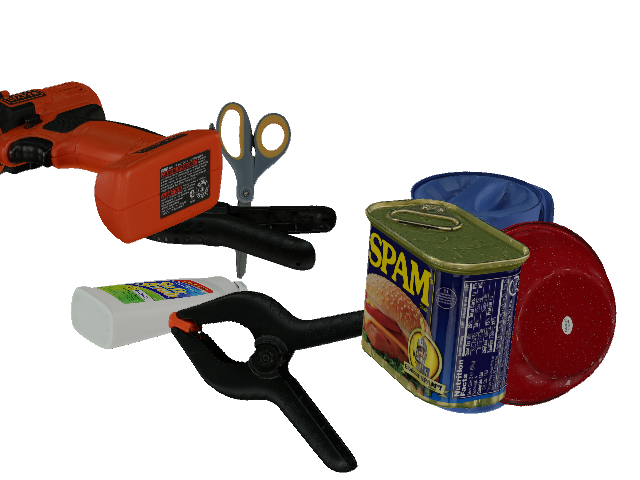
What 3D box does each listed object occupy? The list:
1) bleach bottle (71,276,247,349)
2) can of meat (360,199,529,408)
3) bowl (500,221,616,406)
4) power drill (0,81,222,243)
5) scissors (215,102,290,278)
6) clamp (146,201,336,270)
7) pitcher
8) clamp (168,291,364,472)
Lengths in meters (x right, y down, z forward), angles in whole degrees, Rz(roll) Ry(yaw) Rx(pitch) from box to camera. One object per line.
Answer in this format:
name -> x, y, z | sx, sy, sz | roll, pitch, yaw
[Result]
bleach bottle -> -0.210, 0.087, 1.475 | 0.250, 0.068, 0.103 | -10, 26, -44
can of meat -> 0.063, 0.032, 0.577 | 0.057, 0.084, 0.102 | -6, 22, -24
bowl -> 0.190, 0.066, 0.894 | 0.162, 0.162, 0.055 | 0, 6, -20
power drill -> -0.175, -0.055, 0.714 | 0.188, 0.057, 0.184 | 20, 31, 30
scissors -> -0.069, -0.063, 1.223 | 0.096, 0.202, 0.016 | -11, -7, -14
clamp -> -0.090, -0.012, 0.938 | 0.210, 0.036, 0.164 | 5, 13, -1
pitcher -> 0.169, 0.054, 1.138 | 0.149, 0.243, 0.145 | 4, 24, 10
clamp -> -0.031, 0.095, 0.771 | 0.172, 0.120, 0.039 | 10, -6, 18
